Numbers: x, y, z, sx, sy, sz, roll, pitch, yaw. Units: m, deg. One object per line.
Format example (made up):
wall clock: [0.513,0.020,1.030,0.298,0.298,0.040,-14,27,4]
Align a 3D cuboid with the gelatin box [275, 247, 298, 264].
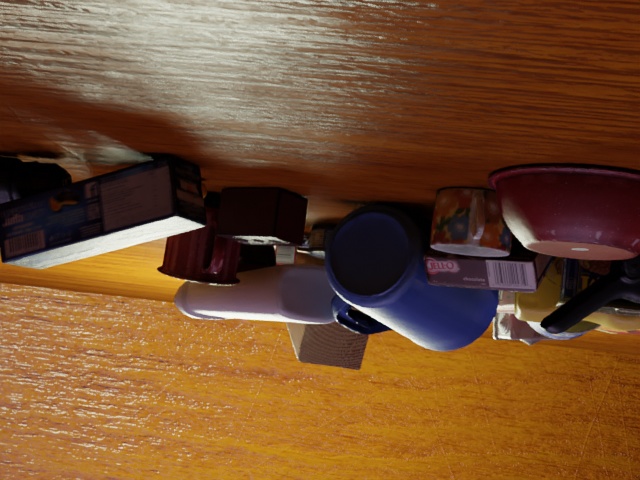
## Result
gelatin box: [-0.048,0.042,1.433,0.030,0.089,0.073,5,173,1]

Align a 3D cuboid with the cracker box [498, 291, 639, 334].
cracker box: [0.340,0.075,1.397,0.213,0.072,0.164,10,171,-19]

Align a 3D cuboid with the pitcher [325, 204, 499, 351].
pitcher: [0.092,0.046,1.171,0.145,0.149,0.242,23,178,29]

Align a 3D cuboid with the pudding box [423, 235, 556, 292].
pudding box: [0.170,0.012,1.045,0.114,0.039,0.089,5,-150,28]

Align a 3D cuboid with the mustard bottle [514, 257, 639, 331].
mustard bottle: [0.301,0.045,1.103,0.192,0.096,0.058,6,152,8]

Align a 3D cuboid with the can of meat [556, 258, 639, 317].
can of meat: [0.287,0.029,1.045,0.102,0.084,0.057,6,172,8]

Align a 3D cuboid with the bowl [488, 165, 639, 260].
bowl: [0.216,-0.018,0.877,0.162,0.055,0.162,7,172,1]

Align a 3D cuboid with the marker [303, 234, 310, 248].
marker: [-0.009,0.002,1.364,0.121,0.020,0.020,5,172,15]

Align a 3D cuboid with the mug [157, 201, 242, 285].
mug: [-0.124,0.002,1.162,0.093,0.081,0.117,8,-174,-18]

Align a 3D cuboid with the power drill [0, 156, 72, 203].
power drill: [-0.348,-0.068,1.010,0.184,0.057,0.187,0,170,8]

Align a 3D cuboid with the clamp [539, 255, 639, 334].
clamp: [0.277,0.013,0.984,0.171,0.120,0.039,-13,-162,-7]

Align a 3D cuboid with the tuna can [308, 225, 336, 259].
tuna can: [0.029,0.005,1.298,0.086,0.034,0.086,7,172,1]

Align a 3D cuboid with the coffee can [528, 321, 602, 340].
coffee can: [0.280,0.059,1.212,0.103,0.103,0.140,6,173,9]

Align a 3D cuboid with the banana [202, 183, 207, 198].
banana: [-0.188,-0.045,1.135,0.069,0.037,0.198,-20,-171,-28]

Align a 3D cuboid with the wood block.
wood block: [0.006,0.094,1.492,0.090,0.091,0.206,9,-164,-12]

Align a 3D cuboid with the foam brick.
foam brick: [-0.060,-0.023,1.098,0.078,0.051,0.052,2,171,36]

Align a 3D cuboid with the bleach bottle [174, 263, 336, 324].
bleach bottle: [-0.091,0.069,1.304,0.102,0.068,0.251,9,170,-39]
